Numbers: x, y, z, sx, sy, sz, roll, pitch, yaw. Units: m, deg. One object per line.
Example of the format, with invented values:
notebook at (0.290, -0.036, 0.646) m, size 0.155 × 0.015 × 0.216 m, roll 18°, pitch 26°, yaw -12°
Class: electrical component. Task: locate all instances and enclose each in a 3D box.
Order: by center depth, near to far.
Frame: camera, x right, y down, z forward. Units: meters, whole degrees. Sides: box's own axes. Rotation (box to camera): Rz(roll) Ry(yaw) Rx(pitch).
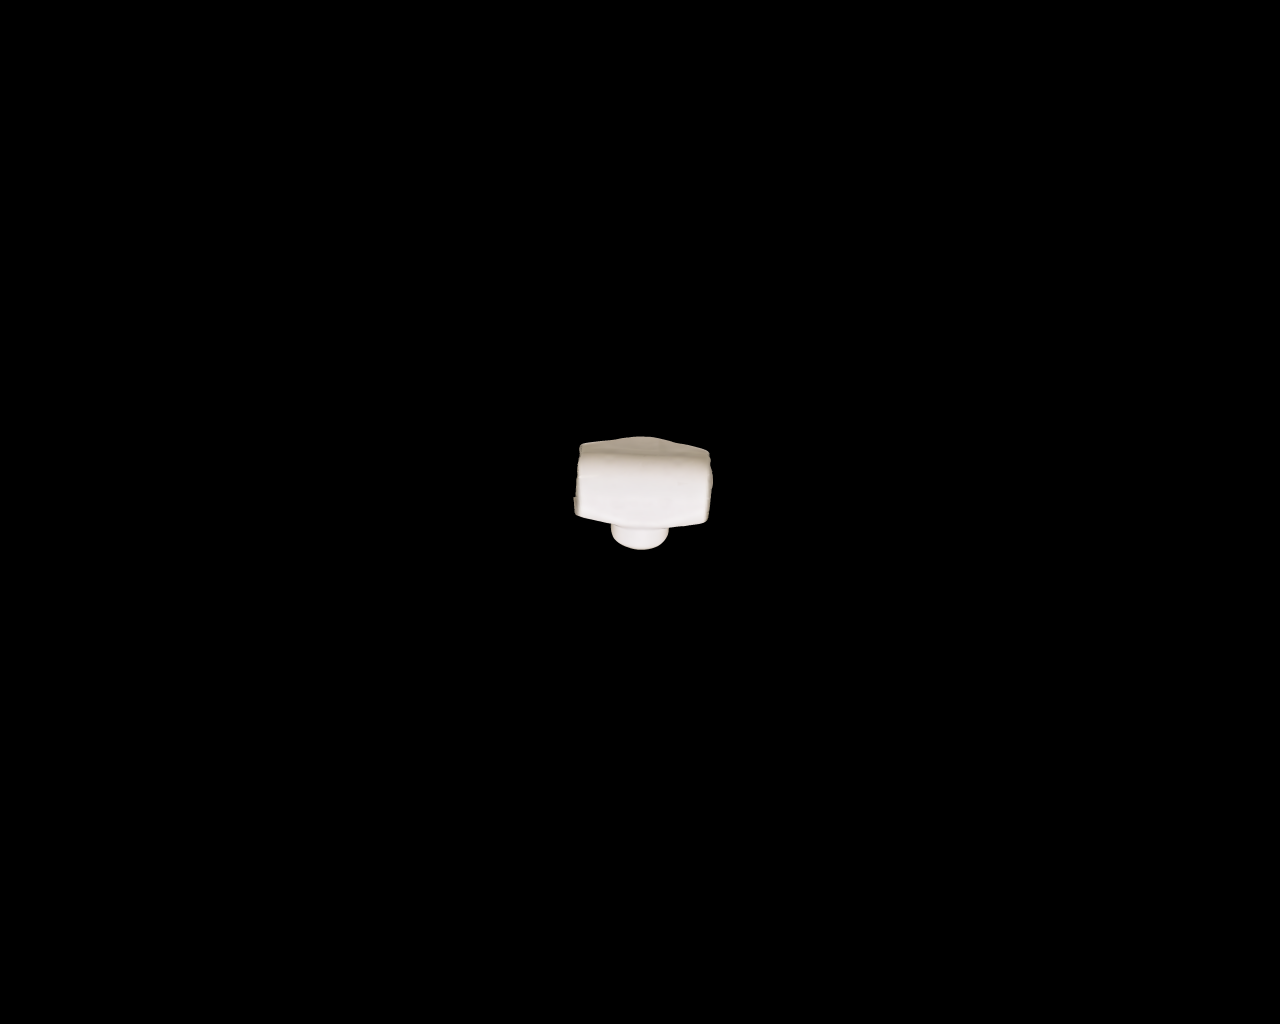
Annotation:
electrical component at (0.001, -0.003, 0.650) m, size 0.077 × 0.079 × 0.044 m, roll 3°, pitch 35°, yaw -2°
